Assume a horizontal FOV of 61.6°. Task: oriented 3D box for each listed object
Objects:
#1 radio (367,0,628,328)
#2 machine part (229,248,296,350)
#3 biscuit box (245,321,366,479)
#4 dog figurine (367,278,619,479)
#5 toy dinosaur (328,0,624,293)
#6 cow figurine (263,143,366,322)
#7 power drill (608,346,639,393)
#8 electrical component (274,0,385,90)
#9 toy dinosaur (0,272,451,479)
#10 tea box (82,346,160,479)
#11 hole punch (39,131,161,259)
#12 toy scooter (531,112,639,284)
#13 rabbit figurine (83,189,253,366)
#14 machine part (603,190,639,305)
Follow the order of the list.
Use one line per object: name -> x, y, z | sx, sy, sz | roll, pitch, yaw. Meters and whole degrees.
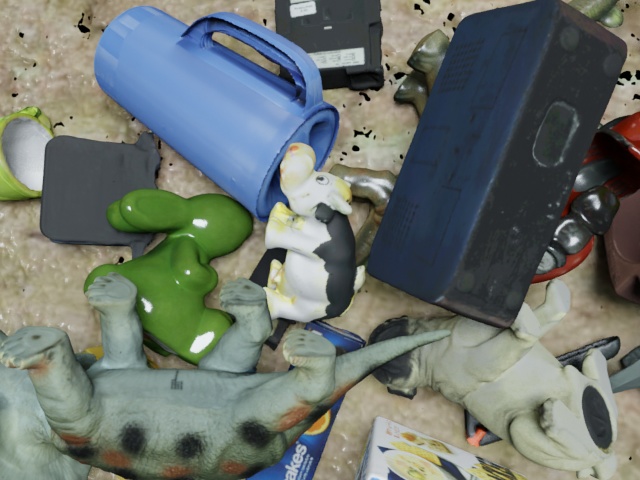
radio -> 0.125, -0.057, 0.411 | 0.073, 0.131, 0.229 | 18, 95, -21
machine part -> -0.046, 0.041, 0.569 | 0.084, 0.039, 0.139 | 24, 89, 18
biscuit box -> -0.018, 0.184, 0.536 | 0.063, 0.059, 0.202 | 21, 87, 9
dog figurine -> 0.142, 0.135, 0.482 | 0.190, 0.121, 0.172 | -30, 70, 44
toy dinosaur -> 0.157, -0.103, 0.530 | 0.198, 0.105, 0.471 | 37, 99, 2
cow figurine -> -0.001, -0.001, 0.483 | 0.098, 0.068, 0.167 | 10, 121, 1
power drill -> 0.331, 0.180, 0.439 | 0.232, 0.086, 0.207 | -23, 60, -33
electrical component -> 0.011, -0.230, 0.582 | 0.115, 0.058, 0.134 | -2, 83, 5
toy dinosaur -> -0.108, 0.135, 0.431 | 0.405, 0.131, 0.192 | 7, 120, -4
tea box -> -0.174, 0.183, 0.539 | 0.170, 0.098, 0.068 | 42, 90, 8
hole punch -> -0.239, -0.047, 0.588 | 0.116, 0.092, 0.142 | 5, 82, -26
toy scooter -> 0.209, -0.032, 0.417 | 0.075, 0.135, 0.184 | 44, 95, -4
rabbit figurine -> -0.146, 0.016, 0.546 | 0.159, 0.121, 0.170 | 43, 62, -22
machine part -> 0.326, -0.045, 0.432 | 0.087, 0.201, 0.200 | 21, 131, 3
